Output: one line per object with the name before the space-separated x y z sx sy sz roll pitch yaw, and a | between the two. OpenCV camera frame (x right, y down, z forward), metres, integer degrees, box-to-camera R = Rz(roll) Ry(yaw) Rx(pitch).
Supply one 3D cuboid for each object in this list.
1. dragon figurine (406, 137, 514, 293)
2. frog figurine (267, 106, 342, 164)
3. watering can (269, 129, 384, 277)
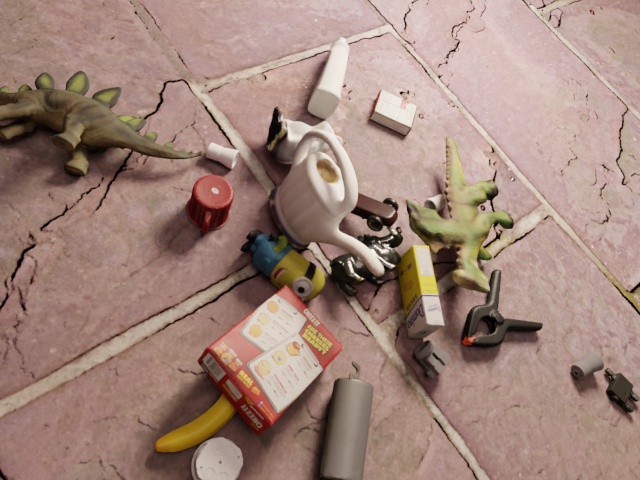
dragon figurine | 0.299 -0.066 1.178 0.243 0.417 0.120 -4 -28 -34
frog figurine | -0.036 -0.224 1.178 0.159 0.121 0.139 15 14 -26
watering can | 0.003 -0.052 1.033 0.104 0.353 0.220 2 -30 -40
